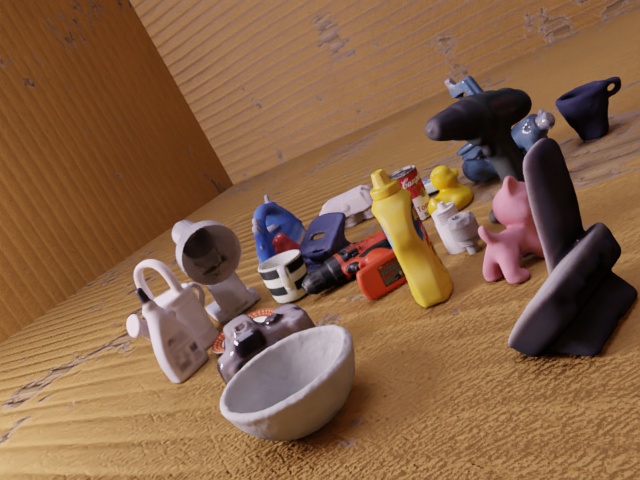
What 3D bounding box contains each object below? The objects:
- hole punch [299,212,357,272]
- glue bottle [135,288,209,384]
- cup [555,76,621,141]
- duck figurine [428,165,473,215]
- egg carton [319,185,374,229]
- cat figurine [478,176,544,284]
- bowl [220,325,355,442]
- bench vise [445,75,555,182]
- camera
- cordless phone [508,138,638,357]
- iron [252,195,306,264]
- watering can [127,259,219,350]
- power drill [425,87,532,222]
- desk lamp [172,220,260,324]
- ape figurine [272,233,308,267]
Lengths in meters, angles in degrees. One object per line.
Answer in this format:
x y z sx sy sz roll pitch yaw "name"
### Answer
0.011 0.004 1.153 0.108 0.091 0.101 -13 20 46 "hole punch"
-0.261 0.153 0.969 0.037 0.173 0.078 -13 21 45 "glue bottle"
0.510 -0.241 1.065 0.117 0.095 0.091 -26 14 10 "cup"
0.238 -0.098 1.094 0.105 0.086 0.077 -37 17 -31 "duck figurine"
0.069 -0.073 1.359 0.150 0.069 0.107 -25 14 14 "egg carton"
0.248 -0.023 0.742 0.128 0.118 0.067 -36 16 -28 "cat figurine"
-0.024 0.174 0.652 0.167 0.075 0.167 -26 14 8 "bowl"
0.337 -0.228 1.088 0.206 0.220 0.122 -18 18 35 "bench vise"
-0.085 0.144 0.817 0.143 0.101 0.136 -32 15 -15 "camera"
0.218 0.007 0.553 0.093 0.185 0.148 -11 22 49 "cordless phone"
-0.120 -0.019 1.377 0.118 0.141 0.258 -25 14 14 "iron"
-0.280 0.125 1.062 0.100 0.194 0.173 -25 15 14 "watering can"
0.277 -0.140 0.912 0.230 0.208 0.075 -38 17 -33 "power drill"
-0.217 0.056 1.147 0.118 0.214 0.202 -33 15 -20 "desk lamp"
-0.069 0.027 1.223 0.076 0.092 0.078 -23 15 21 "ape figurine"
